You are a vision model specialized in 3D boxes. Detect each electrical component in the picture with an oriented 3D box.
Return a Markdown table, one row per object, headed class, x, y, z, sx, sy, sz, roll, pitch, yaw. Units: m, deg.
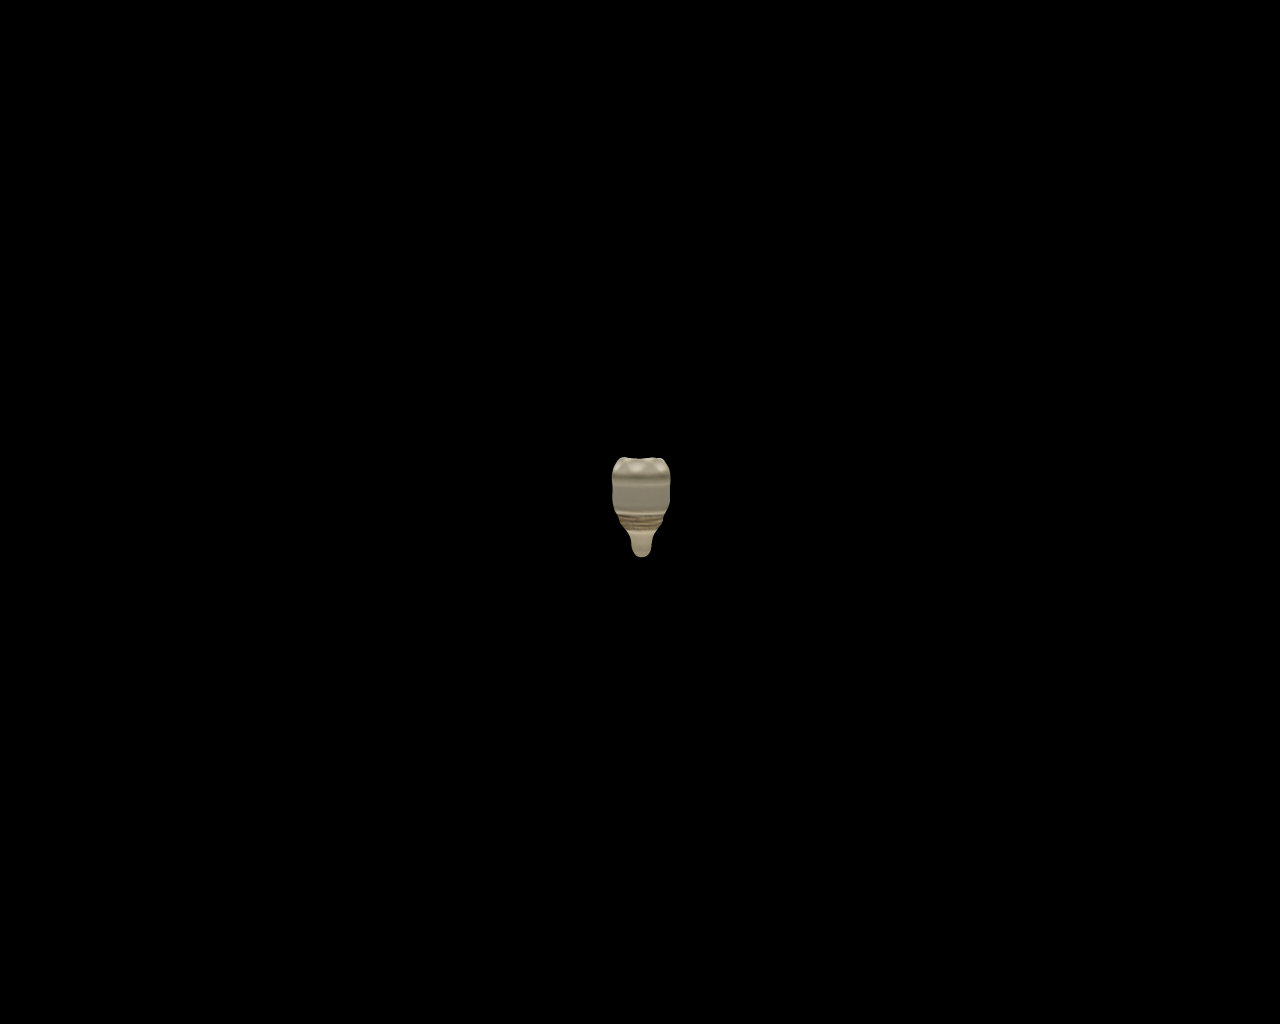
| class | x | y | z | sx | sy | sz | roll | pitch | yaw |
| --- | --- | --- | --- | --- | --- | --- | --- | --- | --- |
| electrical component | 0.001 | -0.003 | 0.650 | 0.035 | 0.061 | 0.035 | 0 | 5 | 0 |
